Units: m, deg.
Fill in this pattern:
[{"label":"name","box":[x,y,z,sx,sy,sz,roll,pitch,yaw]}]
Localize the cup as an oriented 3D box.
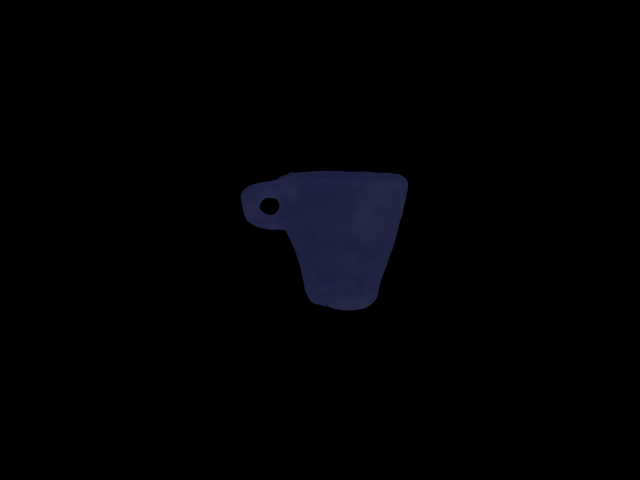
[{"label":"cup","box":[0.004,0.001,0.400,0.118,0.095,0.091,-5,11,-24]}]
